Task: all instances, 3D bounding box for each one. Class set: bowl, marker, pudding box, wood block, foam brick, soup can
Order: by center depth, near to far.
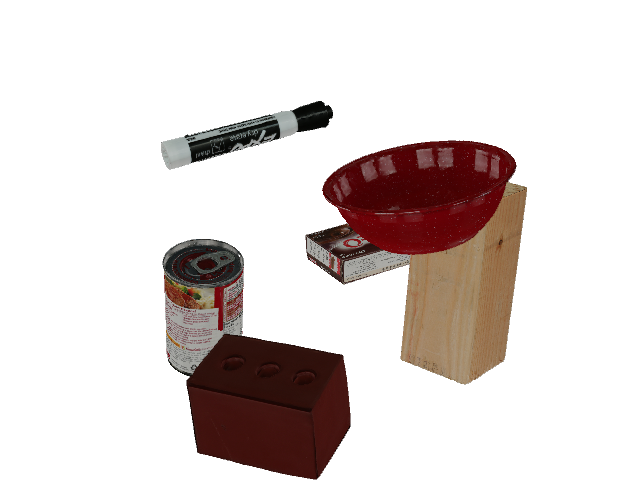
[{"bbox_3d":[-0.028,0.093,0.605,0.078,0.051,0.053,8,31,20],"label":"foam brick"},{"bbox_3d":[-0.048,-0.072,0.720,0.121,0.020,0.020,-17,6,-19],"label":"marker"},{"bbox_3d":[0.086,-0.032,0.896,0.162,0.055,0.162,-10,23,4],"label":"bowl"},{"bbox_3d":[-0.100,0.059,0.918,0.068,0.102,0.068,3,34,-2],"label":"soup can"},{"bbox_3d":[0.156,0.038,1.168,0.090,0.206,0.090,18,24,35],"label":"wood block"},{"bbox_3d":[0.051,0.010,1.339,0.113,0.039,0.090,-18,28,-26],"label":"pudding box"}]
